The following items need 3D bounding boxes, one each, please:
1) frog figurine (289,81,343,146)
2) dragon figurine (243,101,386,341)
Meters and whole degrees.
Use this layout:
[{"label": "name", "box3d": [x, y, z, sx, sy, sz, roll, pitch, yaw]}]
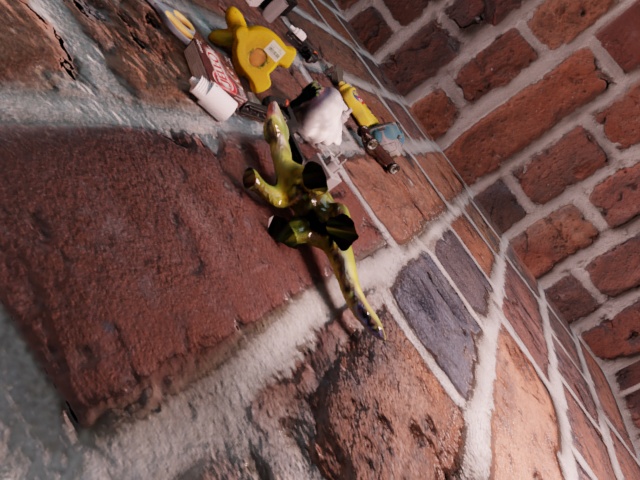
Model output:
[{"label": "frog figurine", "box3d": [0.011, -0.268, 1.171, 0.157, 0.122, 0.140, 49, 53, -34]}, {"label": "dragon figurine", "box3d": [0.003, -0.043, 0.854, 0.409, 0.121, 0.245, 61, 13, -3]}]
